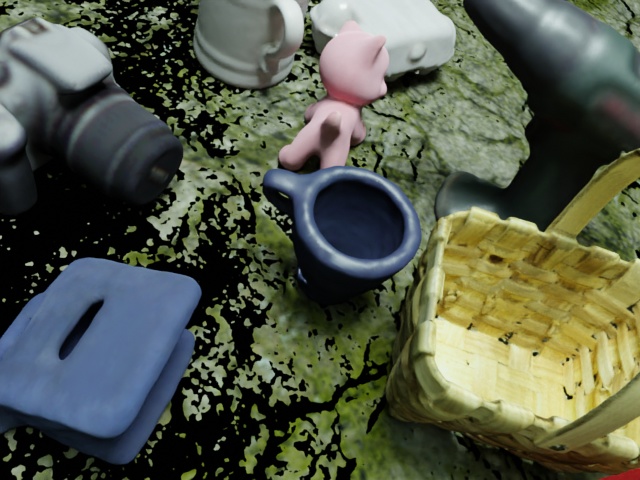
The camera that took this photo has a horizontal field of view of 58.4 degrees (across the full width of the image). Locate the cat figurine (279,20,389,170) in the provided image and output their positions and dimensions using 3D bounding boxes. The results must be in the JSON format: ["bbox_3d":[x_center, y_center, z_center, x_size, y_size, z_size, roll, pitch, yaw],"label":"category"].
[{"bbox_3d":[0.021,-0.127,0.499,0.067,0.117,0.128,23,53,-2],"label":"cat figurine"}]

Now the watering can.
[{"bbox_3d":[-0.058,-0.244,0.503,0.172,0.194,0.101,43,55,12],"label":"watering can"}]

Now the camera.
[{"bbox_3d":[-0.179,-0.081,0.412,0.136,0.100,0.143,35,54,7],"label":"camera"}]

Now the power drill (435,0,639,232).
[{"bbox_3d":[0.180,-0.079,0.464,0.229,0.208,0.076,25,53,-1],"label":"power drill"}]

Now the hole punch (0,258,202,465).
[{"bbox_3d":[-0.133,0.065,0.337,0.101,0.091,0.109,24,53,-2],"label":"hole punch"}]

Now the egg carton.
[{"bbox_3d":[0.068,-0.216,0.604,0.151,0.069,0.107,-20,66,-29],"label":"egg carton"}]

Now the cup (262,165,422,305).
[{"bbox_3d":[0.004,0.002,0.422,0.117,0.095,0.092,27,53,1],"label":"cup"}]
